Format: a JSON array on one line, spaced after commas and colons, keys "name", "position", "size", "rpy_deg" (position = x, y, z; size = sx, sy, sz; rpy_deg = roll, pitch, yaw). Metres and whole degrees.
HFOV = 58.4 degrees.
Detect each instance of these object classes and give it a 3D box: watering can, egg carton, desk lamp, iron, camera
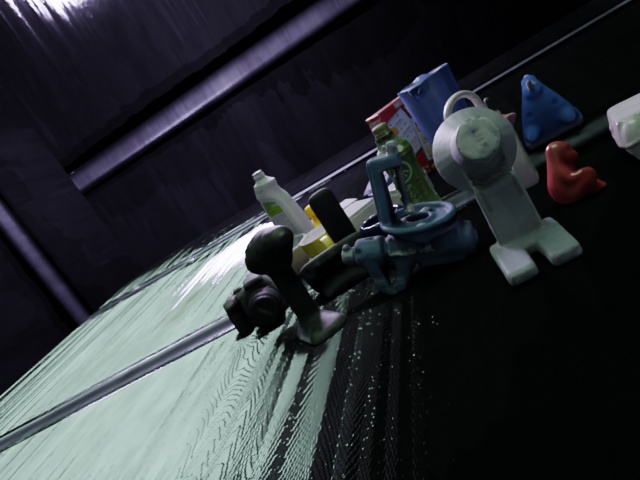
[{"name": "watering can", "position": [0.306, -0.202, 1.139], "size": [0.101, 0.194, 0.172], "rpy_deg": [-41, 15, -32]}, {"name": "egg carton", "position": [0.499, -0.181, 0.869], "size": [0.107, 0.069, 0.150], "rpy_deg": [-27, 14, 26]}, {"name": "desk lamp", "position": [0.240, -0.078, 0.777], "size": [0.118, 0.214, 0.203], "rpy_deg": [-30, 13, 12]}, {"name": "iron", "position": [0.466, -0.295, 1.221], "size": [0.118, 0.141, 0.258], "rpy_deg": [-27, 14, 24]}, {"name": "camera", "position": [-0.131, 0.128, 1.175], "size": [0.143, 0.101, 0.136], "rpy_deg": [-33, 12, 2]}]

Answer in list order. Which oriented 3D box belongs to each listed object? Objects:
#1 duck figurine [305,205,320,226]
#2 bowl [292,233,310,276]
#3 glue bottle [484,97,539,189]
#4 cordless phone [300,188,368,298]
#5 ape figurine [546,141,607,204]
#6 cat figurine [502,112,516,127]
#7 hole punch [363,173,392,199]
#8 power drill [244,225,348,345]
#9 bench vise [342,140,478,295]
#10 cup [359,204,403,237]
[{"name": "duck figurine", "position": [-0.012, -0.064, 1.656], "size": [0.104, 0.086, 0.077], "rpy_deg": [-34, 13, -7]}, {"name": "bowl", "position": [-0.083, 0.059, 1.383], "size": [0.167, 0.075, 0.167], "rpy_deg": [-31, 12, 8]}, {"name": "glue bottle", "position": [0.335, -0.177, 1.019], "size": [0.037, 0.173, 0.078], "rpy_deg": [-28, 13, 20]}, {"name": "cordless phone", "position": [0.010, 0.004, 1.103], "size": [0.147, 0.185, 0.094], "rpy_deg": [-34, 13, -4]}, {"name": "ape figurine", "position": [0.368, -0.106, 0.852], "size": [0.076, 0.092, 0.078], "rpy_deg": [-27, 14, 23]}, {"name": "cat figurine", "position": [0.374, -0.225, 1.237], "size": [0.067, 0.118, 0.127], "rpy_deg": [-39, 14, -24]}, {"name": "hole punch", "position": [0.167, -0.143, 1.501], "size": [0.101, 0.091, 0.108], "rpy_deg": [-39, 14, -27]}, {"name": "power drill", "position": [-0.047, 0.067, 0.946], "size": [0.076, 0.208, 0.229], "rpy_deg": [-38, 13, -20]}, {"name": "bench vise", "position": [0.113, -0.030, 0.897], "size": [0.207, 0.220, 0.121], "rpy_deg": [-32, 13, 6]}, {"name": "cup", "position": [0.139, -0.006, 1.031], "size": [0.092, 0.095, 0.117], "rpy_deg": [-41, 15, -32]}]
